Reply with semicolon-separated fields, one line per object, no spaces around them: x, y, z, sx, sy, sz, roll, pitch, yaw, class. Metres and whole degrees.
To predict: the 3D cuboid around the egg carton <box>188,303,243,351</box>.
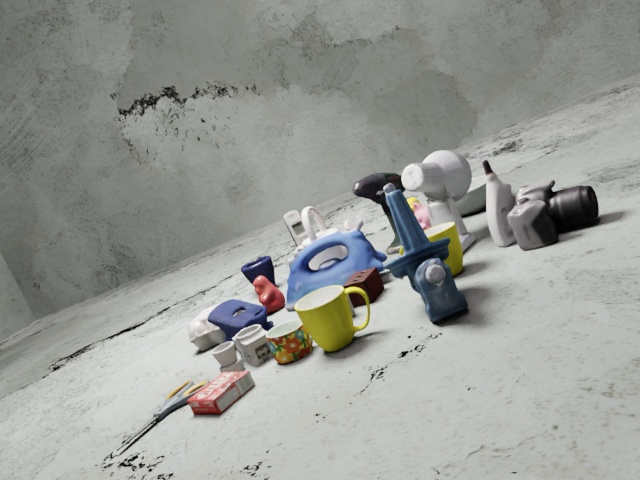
-0.239;0.195;1.330;0.107;0.069;0.150;-21;9;14;egg carton

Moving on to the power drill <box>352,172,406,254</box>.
0.174;-0.077;1.452;0.075;0.208;0.230;-17;11;33;power drill

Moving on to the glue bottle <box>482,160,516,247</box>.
0.356;-0.078;1.132;0.078;0.173;0.037;-26;10;-17;glue bottle

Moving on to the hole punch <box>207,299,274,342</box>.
-0.169;0.171;1.229;0.100;0.091;0.109;-17;11;31;hole punch

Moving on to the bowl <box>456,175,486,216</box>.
0.396;-0.111;1.533;0.167;0.075;0.167;-22;9;4;bowl

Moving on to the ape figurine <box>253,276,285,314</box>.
-0.130;0.129;1.374;0.076;0.092;0.078;-21;10;11;ape figurine

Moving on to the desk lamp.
0.261;-0.081;1.252;0.117;0.214;0.204;-15;12;39;desk lamp

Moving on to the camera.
0.435;-0.060;1.069;0.136;0.101;0.143;-15;12;39;camera

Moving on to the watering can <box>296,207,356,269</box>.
0.014;0.004;1.420;0.173;0.194;0.101;-22;9;4;watering can

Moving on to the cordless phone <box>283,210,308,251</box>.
-0.015;-0.008;1.589;0.148;0.185;0.094;-28;11;-31;cordless phone

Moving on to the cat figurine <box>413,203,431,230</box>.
0.239;-0.035;1.343;0.067;0.118;0.127;-31;12;-40;cat figurine

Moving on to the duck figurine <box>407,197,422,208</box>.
0.272;-0.081;1.625;0.077;0.086;0.105;-19;10;25;duck figurine

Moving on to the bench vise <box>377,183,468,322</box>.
0.170;0.009;0.938;0.122;0.220;0.207;-26;10;-16;bench vise

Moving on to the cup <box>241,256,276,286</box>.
-0.171;0.105;1.603;0.117;0.095;0.092;-13;13;45;cup

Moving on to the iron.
0.014;0.058;1.278;0.258;0.141;0.119;-21;10;13;iron
